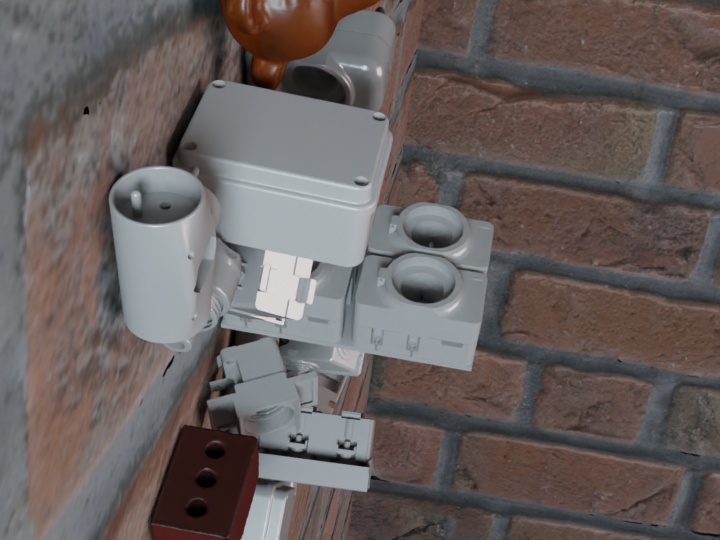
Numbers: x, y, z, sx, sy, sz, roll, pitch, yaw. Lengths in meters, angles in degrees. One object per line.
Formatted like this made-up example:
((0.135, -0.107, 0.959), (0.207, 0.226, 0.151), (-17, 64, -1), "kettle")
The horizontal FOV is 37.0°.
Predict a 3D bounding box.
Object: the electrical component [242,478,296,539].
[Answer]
((-0.096, 0.236, 0.923), (0.078, 0.057, 0.113), (71, 29, -81), "electrical component")

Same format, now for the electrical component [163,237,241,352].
((-0.092, 0.015, 0.590), (0.043, 0.043, 0.062), (93, 10, -57), "electrical component")

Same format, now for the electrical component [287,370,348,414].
((-0.057, 0.118, 1.027), (0.059, 0.054, 0.095), (-15, -132, 63), "electrical component")

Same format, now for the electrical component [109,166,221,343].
((-0.091, -0.019, 0.525), (0.079, 0.043, 0.077), (-76, 173, -46), "electrical component")

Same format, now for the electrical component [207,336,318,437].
((-0.074, 0.086, 0.787), (0.042, 0.081, 0.063), (95, -22, -55), "electrical component")

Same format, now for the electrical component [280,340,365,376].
((-0.041, 0.045, 0.968), (0.048, 0.100, 0.099), (31, 66, -54), "electrical component")

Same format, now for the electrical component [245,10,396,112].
((-0.028, -0.142, 0.734), (0.053, 0.095, 0.059), (93, 8, -55), "electrical component")

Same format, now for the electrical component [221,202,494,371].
((0.000, 0.000, 0.799), (0.060, 0.186, 0.105), (95, 6, -46), "electrical component")

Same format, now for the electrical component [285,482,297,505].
((-0.087, 0.229, 1.103), (0.079, 0.043, 0.077), (62, 38, -84), "electrical component")

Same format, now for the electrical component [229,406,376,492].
((-0.049, 0.145, 0.903), (0.078, 0.121, 0.063), (67, 31, -82), "electrical component")

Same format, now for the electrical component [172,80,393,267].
((-0.043, -0.056, 0.609), (0.078, 0.113, 0.057), (-76, 177, -45), "electrical component")

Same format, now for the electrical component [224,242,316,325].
((-0.060, -0.031, 0.693), (0.079, 0.063, 0.121), (18, 79, -45), "electrical component")

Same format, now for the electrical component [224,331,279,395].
((-0.083, 0.071, 0.850), (0.044, 0.044, 0.065), (37, 58, -85), "electrical component")
